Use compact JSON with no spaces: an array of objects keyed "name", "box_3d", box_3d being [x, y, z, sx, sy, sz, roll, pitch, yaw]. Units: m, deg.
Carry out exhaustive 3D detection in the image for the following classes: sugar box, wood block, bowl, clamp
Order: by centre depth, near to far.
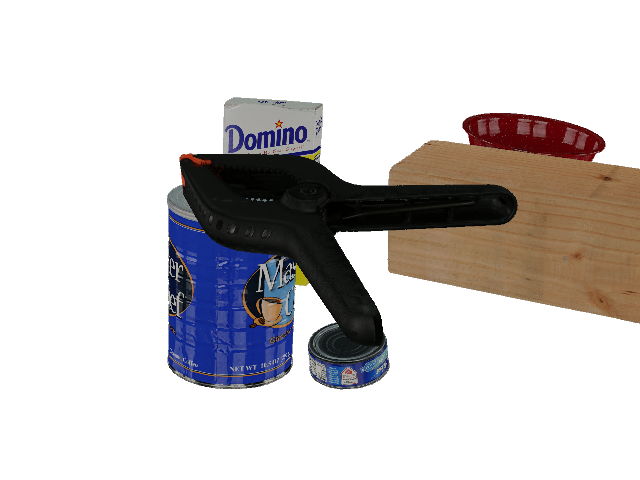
[{"name":"clamp","box_3d":[0.004,-0.018,0.651,0.210,0.036,0.164,25,40,36]},{"name":"wood block","box_3d":[0.163,-0.012,0.821,0.206,0.090,0.090,11,25,27]},{"name":"sugar box","box_3d":[-0.049,-0.048,1.045,0.093,0.176,0.048,5,17,10]},{"name":"bowl","box_3d":[0.238,-0.098,1.218,0.162,0.055,0.162,5,22,-2]}]

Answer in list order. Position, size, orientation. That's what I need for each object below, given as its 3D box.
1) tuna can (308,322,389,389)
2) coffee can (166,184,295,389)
[{"name":"tuna can","box_3d":[0.030,0.120,1.133,0.086,0.034,0.086,-5,26,2]},{"name":"coffee can","box_3d":[-0.070,0.032,0.843,0.103,0.140,0.103,3,19,-1]}]
